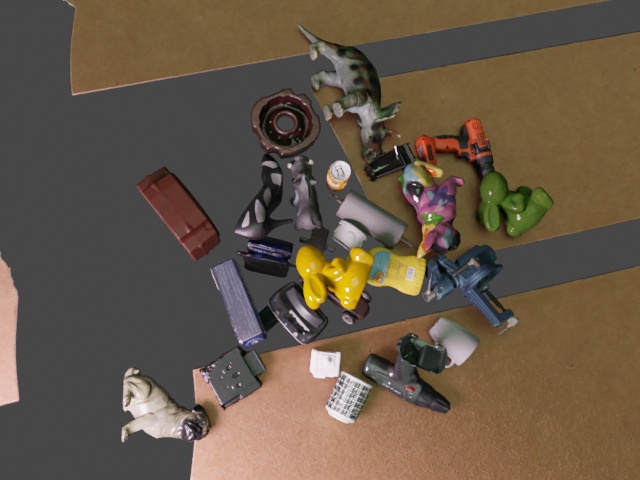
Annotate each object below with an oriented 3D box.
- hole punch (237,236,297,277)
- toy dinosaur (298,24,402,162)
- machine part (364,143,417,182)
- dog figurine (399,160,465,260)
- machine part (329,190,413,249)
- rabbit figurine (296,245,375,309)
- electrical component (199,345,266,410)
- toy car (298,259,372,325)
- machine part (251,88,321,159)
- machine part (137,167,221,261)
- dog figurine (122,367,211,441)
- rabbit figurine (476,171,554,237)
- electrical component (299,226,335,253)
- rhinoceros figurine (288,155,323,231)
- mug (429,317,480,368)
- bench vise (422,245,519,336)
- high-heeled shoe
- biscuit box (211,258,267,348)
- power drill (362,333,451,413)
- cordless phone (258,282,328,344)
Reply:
[{"bbox_3d":[-0.120,0.028,1.287,0.142,0.115,0.092,16,72,-3],"label":"hole punch"},{"bbox_3d":[0.086,-0.409,1.379,0.192,0.131,0.405,-13,77,-19],"label":"toy dinosaur"},{"bbox_3d":[0.183,-0.196,1.386,0.139,0.039,0.084,-21,89,-9],"label":"machine part"},{"bbox_3d":[0.263,-0.065,1.314,0.192,0.108,0.219,24,67,-1],"label":"dog figurine"},{"bbox_3d":[0.128,-0.052,1.337,0.243,0.079,0.079,31,79,2],"label":"machine part"},{"bbox_3d":[0.019,0.082,1.237,0.173,0.122,0.162,28,69,-1],"label":"rabbit figurine"},{"bbox_3d":[-0.197,0.314,1.257,0.134,0.058,0.115,-33,87,-9],"label":"electrical component"},{"bbox_3d":[0.034,0.121,1.311,0.202,0.053,0.089,37,64,3],"label":"toy car"},{"bbox_3d":[-0.088,-0.294,1.370,0.179,0.056,0.179,1,80,-6],"label":"machine part"},{"bbox_3d":[-0.319,-0.058,1.235,0.087,0.201,0.201,-37,85,-12],"label":"machine part"},{"bbox_3d":[-0.349,0.373,1.223,0.190,0.121,0.172,0,84,-19],"label":"dog figurine"},{"bbox_3d":[0.464,-0.097,1.356,0.170,0.121,0.159,35,101,-13],"label":"rabbit figurine"},{"bbox_3d":[-0.003,-0.004,1.345,0.094,0.021,0.063,18,79,-1],"label":"electrical component"},{"bbox_3d":[-0.040,-0.113,1.314,0.073,0.112,0.190,-9,74,-3],"label":"rhinoceros figurine"},{"bbox_3d":[0.314,0.248,1.306,0.107,0.080,0.109,42,85,14],"label":"mug"},{"bbox_3d":[0.373,0.122,1.297,0.224,0.128,0.241,-26,65,-27],"label":"bench vise"},{"bbox_3d":[-0.155,-0.106,1.292,0.145,0.086,0.249,-9,55,-17],"label":"high-heeled shoe"},{"bbox_3d":[-0.189,0.147,1.257,0.063,0.059,0.203,-24,68,-1],"label":"biscuit box"},{"bbox_3d":[0.222,0.305,1.229,0.232,0.207,0.086,24,57,7],"label":"power drill"},{"bbox_3d":[-0.088,0.205,1.284,0.184,0.088,0.146,-41,87,1],"label":"cordless phone"}]
